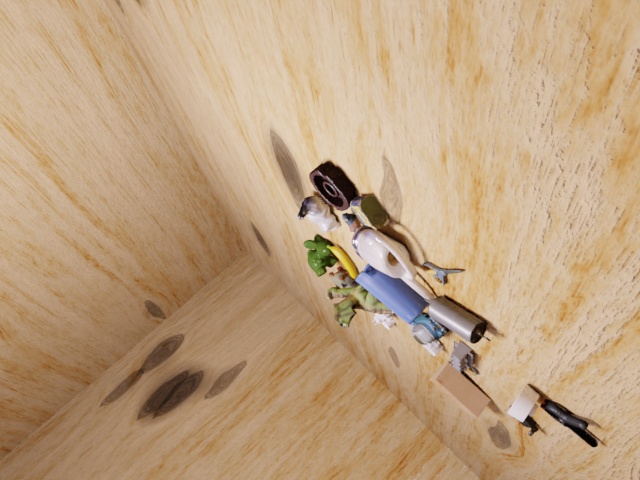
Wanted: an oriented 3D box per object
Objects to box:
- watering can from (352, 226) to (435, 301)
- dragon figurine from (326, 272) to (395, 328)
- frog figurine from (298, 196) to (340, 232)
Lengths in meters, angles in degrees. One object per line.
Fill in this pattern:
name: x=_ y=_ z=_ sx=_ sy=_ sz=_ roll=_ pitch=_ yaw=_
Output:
watering can: x=0.229 y=0.071 z=1.639 sx=0.227 sy=0.105 sz=0.341 roll=31 pitch=166 yaw=51
dragon figurine: x=0.170 y=0.266 z=2.034 sx=0.415 sy=0.245 sz=0.119 roll=34 pitch=154 yaw=49
frog figurine: x=0.006 y=-0.096 z=1.913 sx=0.159 sy=0.125 sz=0.135 roll=15 pitch=160 yaw=-13
